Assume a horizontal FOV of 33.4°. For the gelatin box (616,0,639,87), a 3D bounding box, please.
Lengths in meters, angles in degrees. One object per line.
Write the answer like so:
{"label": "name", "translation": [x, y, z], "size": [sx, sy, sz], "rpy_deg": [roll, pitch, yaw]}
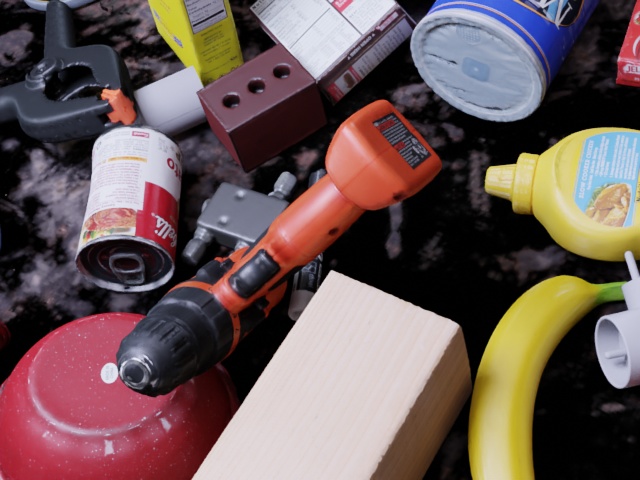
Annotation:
{"label": "gelatin box", "translation": [0.262, -0.148, 0.775], "size": [0.073, 0.030, 0.089], "rpy_deg": [14, 60, 21]}

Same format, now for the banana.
{"label": "banana", "translation": [0.126, 0.091, 0.639], "size": [0.070, 0.037, 0.197], "rpy_deg": [16, 61, 23]}

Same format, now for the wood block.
{"label": "wood block", "translation": [-0.002, 0.134, 0.608], "size": [0.091, 0.090, 0.206], "rpy_deg": [22, 64, 25]}

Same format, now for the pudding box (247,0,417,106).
{"label": "pudding box", "translation": [0.008, -0.174, 0.834], "size": [0.090, 0.039, 0.114], "rpy_deg": [-43, 53, 7]}

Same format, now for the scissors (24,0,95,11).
{"label": "scissors", "translation": [-0.167, -0.240, 0.947], "size": [0.202, 0.016, 0.096], "rpy_deg": [-4, 56, 10]}

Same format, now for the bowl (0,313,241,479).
{"label": "bowl", "translation": [-0.129, 0.097, 0.657], "size": [0.162, 0.055, 0.162], "rpy_deg": [1, 45, -1]}

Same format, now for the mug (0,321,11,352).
{"label": "mug", "translation": [-0.263, 0.099, 0.701], "size": [0.117, 0.093, 0.081], "rpy_deg": [-25, 53, 35]}

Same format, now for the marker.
{"label": "marker", "translation": [-0.005, 0.001, 0.742], "size": [0.020, 0.020, 0.121], "rpy_deg": [0, 56, 13]}

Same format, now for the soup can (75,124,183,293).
{"label": "soup can", "translation": [-0.134, -0.023, 0.759], "size": [0.068, 0.068, 0.102], "rpy_deg": [-7, 54, 8]}

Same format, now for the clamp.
{"label": "clamp", "translation": [-0.208, -0.130, 0.846], "size": [0.210, 0.036, 0.164], "rpy_deg": [13, 58, 39]}

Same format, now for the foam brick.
{"label": "foam brick", "translation": [-0.042, -0.099, 0.799], "size": [0.078, 0.051, 0.053], "rpy_deg": [-32, 56, -10]}

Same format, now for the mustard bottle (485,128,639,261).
{"label": "mustard bottle", "translation": [0.203, -0.029, 0.690], "size": [0.192, 0.058, 0.096], "rpy_deg": [8, 57, 18]}

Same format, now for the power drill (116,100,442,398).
{"label": "power drill", "translation": [-0.024, 0.005, 0.617], "size": [0.188, 0.184, 0.057], "rpy_deg": [-41, 91, 24]}

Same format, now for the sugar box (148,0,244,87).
{"label": "sugar box", "translation": [-0.109, -0.205, 0.811], "size": [0.048, 0.176, 0.093], "rpy_deg": [-32, 56, -10]}

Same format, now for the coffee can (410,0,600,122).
{"label": "coffee can", "translation": [0.143, -0.171, 0.774], "size": [0.103, 0.103, 0.140], "rpy_deg": [21, 63, 25]}
